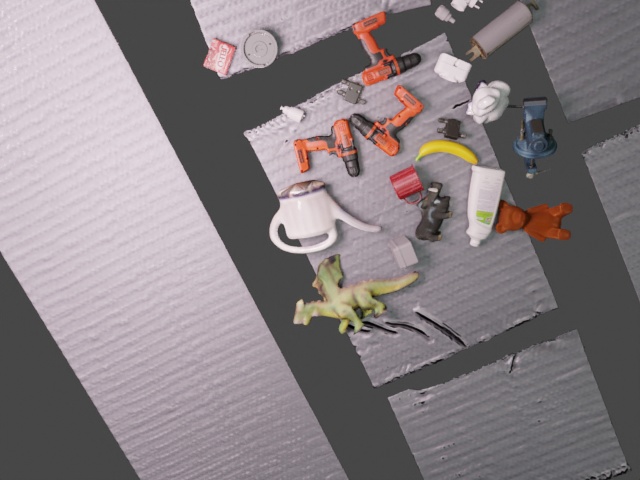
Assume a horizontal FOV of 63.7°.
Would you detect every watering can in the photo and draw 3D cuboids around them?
[{"bbox_3d":[0.005,-0.081,1.602,0.347,0.105,0.222,-13,101,4],"label":"watering can"}]

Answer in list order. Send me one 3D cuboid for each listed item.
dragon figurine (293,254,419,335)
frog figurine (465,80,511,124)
[{"bbox_3d":[0.092,0.155,1.658,0.411,0.122,0.243,-39,90,-2],"label":"dragon figurine"},{"bbox_3d":[0.501,-0.405,1.507,0.122,0.161,0.136,42,100,-9],"label":"frog figurine"}]
